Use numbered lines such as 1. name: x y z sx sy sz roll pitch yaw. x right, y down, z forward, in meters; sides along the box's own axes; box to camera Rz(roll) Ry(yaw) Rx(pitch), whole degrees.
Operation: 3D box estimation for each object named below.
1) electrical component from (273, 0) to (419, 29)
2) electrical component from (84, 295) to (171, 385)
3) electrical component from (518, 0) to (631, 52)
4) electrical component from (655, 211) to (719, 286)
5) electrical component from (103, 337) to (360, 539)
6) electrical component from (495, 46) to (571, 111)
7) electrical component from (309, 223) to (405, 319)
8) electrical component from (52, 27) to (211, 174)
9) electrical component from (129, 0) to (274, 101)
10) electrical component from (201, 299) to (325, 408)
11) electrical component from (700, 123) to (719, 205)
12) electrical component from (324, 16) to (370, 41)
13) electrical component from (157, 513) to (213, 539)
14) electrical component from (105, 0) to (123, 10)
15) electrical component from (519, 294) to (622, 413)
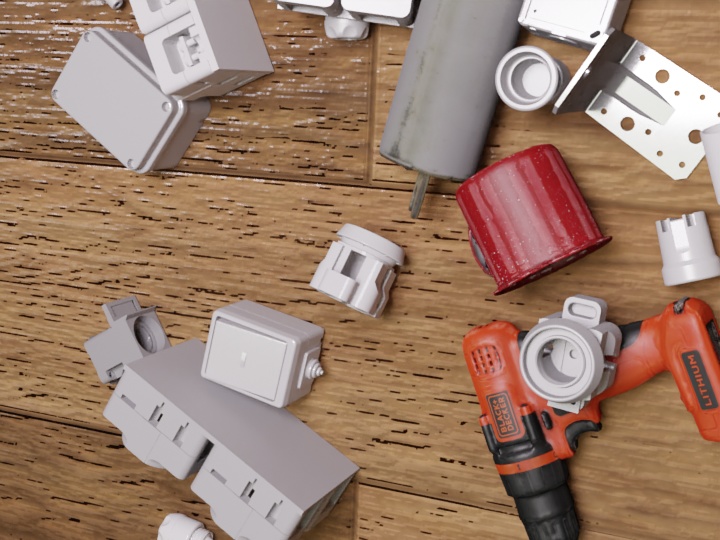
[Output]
1. electrical component: 0.000 -0.278 0.774 0.105 0.060 0.186 9 96 6
2. electrical component: -0.207 0.068 0.957 0.064 0.042 0.081 -28 86 27
3. electrical component: 0.158 -0.204 0.746 0.062 0.061 0.096 21 99 20
4. electrical component: 0.229 -0.015 0.753 0.040 0.040 0.046 -13 86 25
5. electrical component: -0.108 0.145 0.890 0.186 0.105 0.060 36 111 15
6. electrical component: 0.126 -0.135 0.764 0.044 0.065 0.044 4 99 23
7. electrical component: 0.000 0.000 0.840 0.058 0.078 0.057 24 86 18
8. electrical component: -0.195 -0.143 0.909 0.113 0.057 0.078 42 112 13
9. electrical component: -0.139 -0.217 0.855 0.062 0.089 0.150 -20 90 25
10. electrical component: -0.077 0.071 0.889 0.096 0.061 0.061 19 105 20
11. electrical component: 0.261 -0.060 0.726 0.043 0.043 0.081 -13 102 25
12. electrical component: -0.010 -0.209 0.830 0.035 0.035 0.061 4 97 23
13. electrical component: -0.148 0.242 0.963 0.061 0.035 0.035 17 105 19
14. electrical component: -0.226 -0.248 0.919 0.035 0.035 0.061 -45 81 23
15. electrical component: 0.143 0.059 0.733 0.058 0.057 0.078 13 101 26
